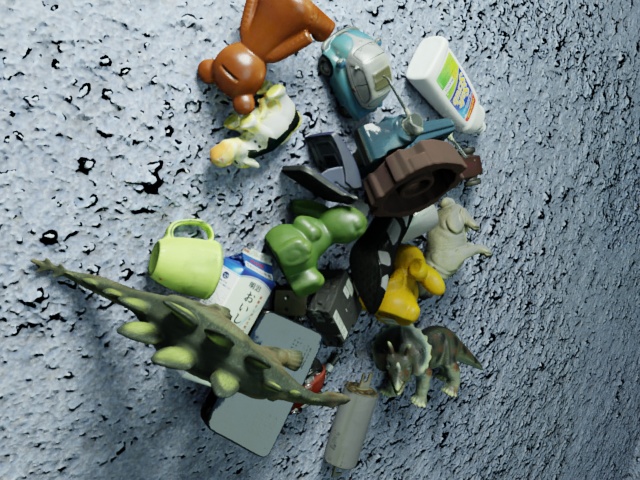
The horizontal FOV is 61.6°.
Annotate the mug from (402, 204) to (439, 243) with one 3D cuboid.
[{"bbox_3d":[0.178,-0.033,1.122,0.107,0.081,0.109,-26,151,-19],"label":"mug"}]

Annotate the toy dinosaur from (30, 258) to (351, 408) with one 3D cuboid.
[{"bbox_3d":[-0.178,0.133,0.755,0.198,0.472,0.105,67,45,-76],"label":"toy dinosaur"}]

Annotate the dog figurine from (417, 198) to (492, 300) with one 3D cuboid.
[{"bbox_3d":[0.252,0.020,1.184,0.190,0.121,0.172,-30,87,-7],"label":"dog figurine"}]

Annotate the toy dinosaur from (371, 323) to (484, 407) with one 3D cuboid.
[{"bbox_3d":[0.259,0.266,1.249,0.405,0.131,0.192,-8,109,-42],"label":"toy dinosaur"}]

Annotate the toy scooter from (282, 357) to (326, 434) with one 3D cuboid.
[{"bbox_3d":[-0.064,0.309,1.037,0.184,0.075,0.135,-21,115,-27],"label":"toy scooter"}]

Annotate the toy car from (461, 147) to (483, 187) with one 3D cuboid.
[{"bbox_3d":[0.279,-0.148,1.171,0.202,0.053,0.089,-17,94,-33],"label":"toy car"}]

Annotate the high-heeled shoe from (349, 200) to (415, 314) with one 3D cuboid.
[{"bbox_3d":[0.137,0.012,1.043,0.145,0.086,0.248,-5,99,-39],"label":"high-heeled shoe"}]

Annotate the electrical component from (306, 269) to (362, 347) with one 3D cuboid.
[{"bbox_3d":[0.032,0.122,1.039,0.134,0.058,0.114,-62,143,-40],"label":"electrical component"}]

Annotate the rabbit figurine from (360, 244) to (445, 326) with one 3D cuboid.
[{"bbox_3d":[0.171,0.082,1.114,0.121,0.162,0.173,35,64,-26],"label":"rabbit figurine"}]

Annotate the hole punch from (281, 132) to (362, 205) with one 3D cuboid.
[{"bbox_3d":[0.013,-0.124,0.932,0.115,0.142,0.092,36,77,-27],"label":"hole punch"}]

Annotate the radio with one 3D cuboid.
[{"bbox_3d":[-0.102,0.239,0.935,0.131,0.073,0.229,31,75,-18],"label":"radio"}]

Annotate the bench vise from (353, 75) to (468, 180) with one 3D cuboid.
[{"bbox_3d":[0.157,-0.182,0.965,0.241,0.223,0.129,-18,72,-26],"label":"bench vise"}]

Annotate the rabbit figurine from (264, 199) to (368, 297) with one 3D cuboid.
[{"bbox_3d":[-0.002,-0.003,0.937,0.170,0.159,0.121,-27,122,-7],"label":"rabbit figurine"}]

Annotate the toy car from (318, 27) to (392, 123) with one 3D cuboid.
[{"bbox_3d":[0.074,-0.288,0.942,0.109,0.103,0.161,-34,120,-24],"label":"toy car"}]

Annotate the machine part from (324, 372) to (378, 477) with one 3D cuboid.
[{"bbox_3d":[0.066,0.399,1.161,0.079,0.079,0.243,14,96,-39],"label":"machine part"}]

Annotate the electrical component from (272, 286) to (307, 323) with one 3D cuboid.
[{"bbox_3d":[-0.051,0.114,1.009,0.078,0.045,0.102,-3,105,-7],"label":"electrical component"}]

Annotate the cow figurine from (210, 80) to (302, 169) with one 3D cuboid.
[{"bbox_3d":[-0.102,-0.168,0.869,0.167,0.068,0.098,-52,133,-12],"label":"cow figurine"}]

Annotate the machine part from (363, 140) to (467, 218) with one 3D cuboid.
[{"bbox_3d":[0.160,-0.103,0.922,0.179,0.179,0.056,-7,64,-36],"label":"machine part"}]

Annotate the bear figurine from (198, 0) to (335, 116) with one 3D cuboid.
[{"bbox_3d":[-0.084,-0.294,0.826,0.120,0.132,0.196,39,109,3],"label":"bear figurine"}]
